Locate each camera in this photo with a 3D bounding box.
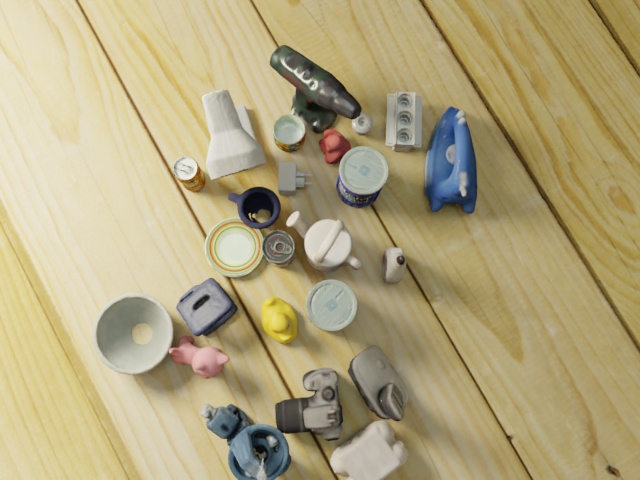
[{"bbox_3d":[-0.025,0.345,1.184,0.137,0.101,0.143,-6,82,-2],"label":"camera"}]

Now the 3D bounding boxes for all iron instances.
[{"bbox_3d":[0.299,-0.193,1.253,0.118,0.141,0.258,2,82,-1],"label":"iron"}]

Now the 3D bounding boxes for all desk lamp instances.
[{"bbox_3d":[-0.189,-0.213,1.204,0.118,0.213,0.203,-18,82,-4],"label":"desk lamp"}]

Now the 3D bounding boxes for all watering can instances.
[{"bbox_3d":[0.010,0.006,1.188,0.173,0.194,0.101,13,81,0],"label":"watering can"}]

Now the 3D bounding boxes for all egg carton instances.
[{"bbox_3d":[0.101,0.451,1.189,0.150,0.069,0.107,-36,84,-6],"label":"egg carton"}]

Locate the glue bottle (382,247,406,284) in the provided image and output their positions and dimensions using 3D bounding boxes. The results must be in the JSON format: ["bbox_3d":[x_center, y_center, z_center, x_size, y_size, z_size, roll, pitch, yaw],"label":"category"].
[{"bbox_3d":[0.158,0.048,1.197,0.037,0.173,0.078,-3,82,-2],"label":"glue bottle"}]

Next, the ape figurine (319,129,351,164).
[{"bbox_3d":[0.032,-0.211,1.272,0.076,0.092,0.078,16,81,1],"label":"ape figurine"}]

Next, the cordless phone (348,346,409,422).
[{"bbox_3d":[0.124,0.293,1.154,0.094,0.185,0.147,-35,84,-6],"label":"cordless phone"}]

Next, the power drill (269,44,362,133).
[{"bbox_3d":[-0.008,-0.309,1.227,0.229,0.208,0.076,41,83,4],"label":"power drill"}]

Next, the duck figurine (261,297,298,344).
[{"bbox_3d":[-0.087,0.170,1.216,0.077,0.086,0.104,-26,83,-5],"label":"duck figurine"}]

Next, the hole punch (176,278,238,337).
[{"bbox_3d":[-0.244,0.142,1.212,0.109,0.091,0.101,-40,85,-7],"label":"hole punch"}]

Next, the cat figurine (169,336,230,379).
[{"bbox_3d":[-0.251,0.246,1.183,0.128,0.117,0.067,19,82,1],"label":"cat figurine"}]

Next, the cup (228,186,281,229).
[{"bbox_3d":[-0.142,-0.067,1.244,0.117,0.095,0.092,21,82,2],"label":"cup"}]

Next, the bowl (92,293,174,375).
[{"bbox_3d":[-0.385,0.197,1.208,0.167,0.074,0.167,0,82,-2],"label":"bowl"}]

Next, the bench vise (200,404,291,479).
[{"bbox_3d":[-0.154,0.408,1.111,0.207,0.219,0.121,20,82,2],"label":"bench vise"}]
